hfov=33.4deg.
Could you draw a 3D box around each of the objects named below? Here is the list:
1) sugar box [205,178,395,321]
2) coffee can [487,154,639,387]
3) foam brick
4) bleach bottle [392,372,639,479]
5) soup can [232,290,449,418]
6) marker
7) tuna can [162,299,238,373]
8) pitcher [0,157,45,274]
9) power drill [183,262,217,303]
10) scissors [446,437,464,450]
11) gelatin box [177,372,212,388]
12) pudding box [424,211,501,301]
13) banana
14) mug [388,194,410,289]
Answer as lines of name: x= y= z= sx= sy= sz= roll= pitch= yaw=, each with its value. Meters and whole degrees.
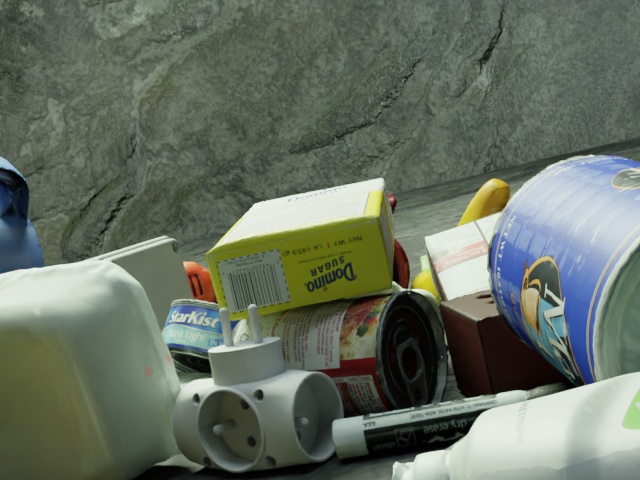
sugar box: x=-0.004 y=0.001 z=0.628 sx=0.093 sy=0.048 sz=0.176 roll=-11 pitch=6 yaw=7
coffee can: x=0.138 y=0.022 z=0.443 sx=0.102 sy=0.103 sz=0.140 roll=-13 pitch=12 yaw=-5
foam brick: x=0.100 y=0.055 z=0.557 sx=0.053 sy=0.051 sz=0.078 roll=-13 pitch=5 yaw=-8
bleach bottle: x=0.147 y=0.060 z=0.327 sx=0.251 sy=0.068 sz=0.102 roll=-13 pitch=3 yaw=18
soup can: x=0.008 y=0.066 z=0.572 sx=0.102 sy=0.068 sz=0.068 roll=-10 pitch=5 yaw=35
marker: x=0.066 y=0.084 z=0.500 sx=0.121 sy=0.020 sz=0.020 roll=-12 pitch=5 yaw=10
tuna can: x=-0.057 y=0.068 z=0.667 sx=0.086 sy=0.033 sz=0.086 roll=15 pitch=-18 yaw=5
pitcher: x=-0.318 y=0.016 z=0.739 sx=0.145 sy=0.149 sz=0.242 roll=-12 pitch=-10 yaw=32
power drill: x=-0.088 y=0.055 z=0.925 sx=0.187 sy=0.057 sz=0.185 roll=-13 pitch=-10 yaw=-36
scissors: x=0.001 y=0.108 z=0.397 sx=0.096 sy=0.016 sz=0.201 roll=-10 pitch=5 yaw=19
gelatin box: x=-0.104 y=0.103 z=0.648 sx=0.073 sy=0.030 sz=0.089 roll=-14 pitch=5 yaw=-37
pudding box: x=0.118 y=0.025 z=0.654 sx=0.090 sy=0.039 sz=0.113 roll=-19 pitch=32 yaw=3
banana: x=0.096 y=0.019 z=0.780 sx=0.037 sy=0.069 sz=0.198 roll=-1 pitch=-16 yaw=-12
mug: x=0.032 y=0.018 z=0.847 sx=0.093 sy=0.117 sz=0.081 roll=22 pitch=6 yaw=10
